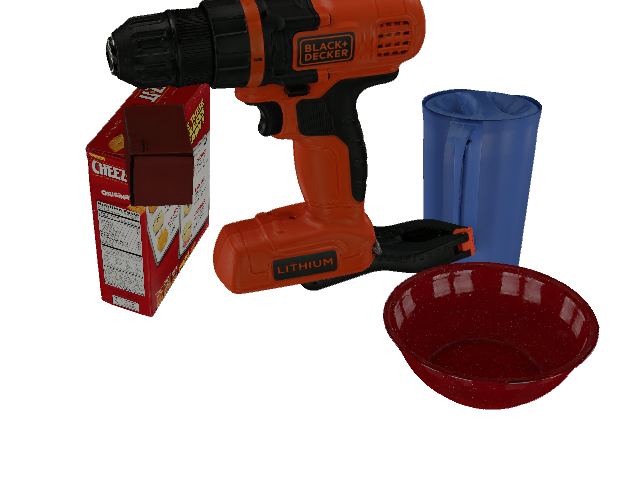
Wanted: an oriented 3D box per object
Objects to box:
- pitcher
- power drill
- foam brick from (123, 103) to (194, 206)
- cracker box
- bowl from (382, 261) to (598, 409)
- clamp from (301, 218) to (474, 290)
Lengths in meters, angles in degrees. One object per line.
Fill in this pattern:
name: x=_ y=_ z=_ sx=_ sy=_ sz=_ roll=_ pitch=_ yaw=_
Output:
pitcher: x=0.175 y=-0.045 z=1.228 sx=0.149 sy=0.243 sz=0.145 roll=-9 pitch=24 yaw=-21
power drill: x=-0.030 y=-0.059 z=0.641 sx=0.184 sy=0.188 sz=0.057 roll=-9 pitch=37 yaw=-14
foam brick: x=-0.135 y=-0.072 z=0.886 sx=0.053 sy=0.051 sz=0.078 roll=-3 pitch=38 yaw=-12
cracker box: x=-0.178 y=-0.053 z=1.133 sx=0.072 sy=0.214 sz=0.164 roll=15 pitch=44 yaw=11
bowl: x=0.128 y=0.080 z=0.818 sx=0.162 sy=0.055 sz=0.162 roll=0 pitch=31 yaw=0
clamp: x=0.062 y=0.012 z=1.050 sx=0.172 sy=0.039 sz=0.120 roll=-3 pitch=34 yaw=24
